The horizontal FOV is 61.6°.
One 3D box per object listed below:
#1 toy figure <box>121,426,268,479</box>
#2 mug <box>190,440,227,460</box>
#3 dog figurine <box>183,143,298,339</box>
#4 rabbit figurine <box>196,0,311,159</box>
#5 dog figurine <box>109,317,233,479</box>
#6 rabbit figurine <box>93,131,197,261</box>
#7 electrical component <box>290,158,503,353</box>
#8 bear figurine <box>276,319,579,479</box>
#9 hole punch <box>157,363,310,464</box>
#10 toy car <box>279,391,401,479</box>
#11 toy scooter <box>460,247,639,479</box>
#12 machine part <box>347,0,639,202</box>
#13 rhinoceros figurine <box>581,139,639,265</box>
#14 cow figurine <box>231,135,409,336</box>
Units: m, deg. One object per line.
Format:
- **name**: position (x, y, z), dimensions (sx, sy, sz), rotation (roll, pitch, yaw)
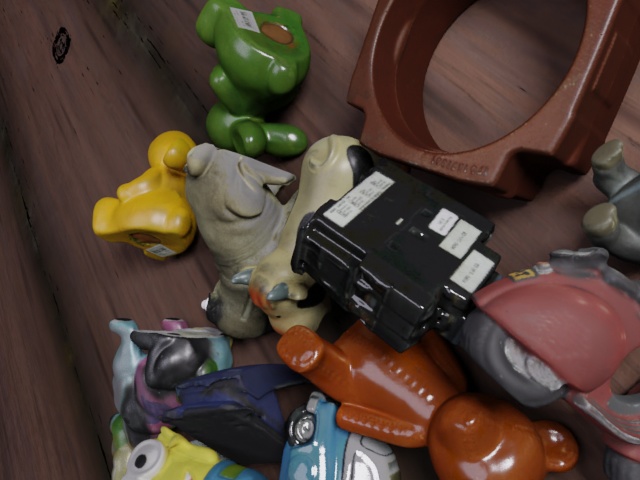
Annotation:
- **toy figure**: position (-0.112, 0.252, 0.525), dimensions (0.180, 0.089, 0.082), rotation (11, 49, 16)
- **mug**: position (-0.136, 0.291, 0.617), dimensions (0.109, 0.081, 0.107), rotation (-45, 45, 41)
- **dog figurine**: position (-0.093, 0.010, 0.557), dimensions (0.121, 0.172, 0.190), rotation (23, 92, 53)
- **rabbit figurine**: position (-0.073, -0.160, 0.620), dimensions (0.159, 0.121, 0.170), rotation (59, 140, 24)
- **dog figurine**: position (-0.193, 0.209, 0.660), dimensions (0.192, 0.108, 0.219), rotation (6, 92, 40)
- **rabbit figurine**: position (-0.205, -0.077, 0.709), dimensions (0.162, 0.122, 0.173), rotation (-25, 48, 45)
- **electrical component**: position (0.064, 0.013, 0.397), dimensions (0.134, 0.115, 0.058), rotation (36, 143, 19)
- **bear figurine**: position (0.079, 0.120, 0.405), dimensions (0.120, 0.131, 0.196), rotation (-43, 41, -12)
- **hole punch**: position (-0.078, 0.162, 0.546), dimensions (0.142, 0.115, 0.092), rotation (-18, 42, 40)
- **toy car**: position (0.021, 0.219, 0.472), dimensions (0.103, 0.109, 0.161), rotation (3, 73, 20)
- **toy scooter**: position (0.186, 0.066, 0.326), dimensions (0.184, 0.075, 0.135), rotation (40, 96, -2)
- **machine part**: position (0.133, -0.143, 0.424), dimensions (0.202, 0.087, 0.200), rotation (27, 102, 40)
- **rhinoceros figurine**: position (0.243, -0.025, 0.292), dimensions (0.190, 0.112, 0.073), rotation (-20, 39, 53)
- **cow figurine**: position (-0.001, -0.002, 0.497), dimensions (0.086, 0.127, 0.194), rotation (21, 96, 45)
